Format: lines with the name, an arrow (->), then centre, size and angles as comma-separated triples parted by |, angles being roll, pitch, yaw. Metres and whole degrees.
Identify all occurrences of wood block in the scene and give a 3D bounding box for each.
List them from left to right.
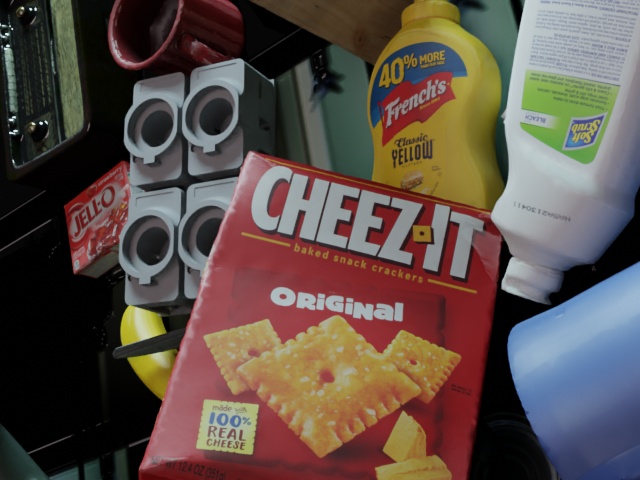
wood block -> -0.015, -0.209, 0.733 | 0.090, 0.205, 0.091 | -49, 52, 21

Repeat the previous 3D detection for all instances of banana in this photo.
banana -> -0.110, 0.099, 0.849 | 0.198, 0.037, 0.070 | 39, 105, 40

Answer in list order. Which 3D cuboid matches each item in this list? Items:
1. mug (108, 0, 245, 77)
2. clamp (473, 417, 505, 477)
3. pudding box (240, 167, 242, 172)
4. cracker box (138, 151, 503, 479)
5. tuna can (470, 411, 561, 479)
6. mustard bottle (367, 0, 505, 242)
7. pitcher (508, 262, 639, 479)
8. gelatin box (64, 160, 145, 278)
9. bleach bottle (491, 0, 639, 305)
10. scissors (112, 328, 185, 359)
mug -> -0.110, -0.170, 0.890 | 0.117, 0.081, 0.093 | 38, 104, 41
clamp -> 0.043, 0.094, 0.678 | 0.120, 0.039, 0.171 | -24, 44, 13
pudding box -> -0.005, 0.001, 0.731 | 0.039, 0.113, 0.090 | -14, 69, 45
cracker box -> 0.009, 0.064, 0.594 | 0.072, 0.164, 0.213 | 102, -177, -55
tuna can -> 0.118, 0.146, 0.639 | 0.086, 0.033, 0.086 | -13, 70, 38
mustard bottle -> 0.076, -0.085, 0.721 | 0.096, 0.058, 0.191 | -12, 71, 41
pitcher -> 0.222, 0.048, 0.508 | 0.243, 0.144, 0.149 | -36, 59, 26
gelatin box -> -0.189, -0.017, 0.953 | 0.089, 0.030, 0.073 | -31, 60, 31
bleach bottle -> 0.144, -0.090, 0.586 | 0.103, 0.067, 0.251 | 20, 95, 44
scissors -> -0.086, 0.055, 0.790 | 0.202, 0.096, 0.016 | -3, 41, 22
